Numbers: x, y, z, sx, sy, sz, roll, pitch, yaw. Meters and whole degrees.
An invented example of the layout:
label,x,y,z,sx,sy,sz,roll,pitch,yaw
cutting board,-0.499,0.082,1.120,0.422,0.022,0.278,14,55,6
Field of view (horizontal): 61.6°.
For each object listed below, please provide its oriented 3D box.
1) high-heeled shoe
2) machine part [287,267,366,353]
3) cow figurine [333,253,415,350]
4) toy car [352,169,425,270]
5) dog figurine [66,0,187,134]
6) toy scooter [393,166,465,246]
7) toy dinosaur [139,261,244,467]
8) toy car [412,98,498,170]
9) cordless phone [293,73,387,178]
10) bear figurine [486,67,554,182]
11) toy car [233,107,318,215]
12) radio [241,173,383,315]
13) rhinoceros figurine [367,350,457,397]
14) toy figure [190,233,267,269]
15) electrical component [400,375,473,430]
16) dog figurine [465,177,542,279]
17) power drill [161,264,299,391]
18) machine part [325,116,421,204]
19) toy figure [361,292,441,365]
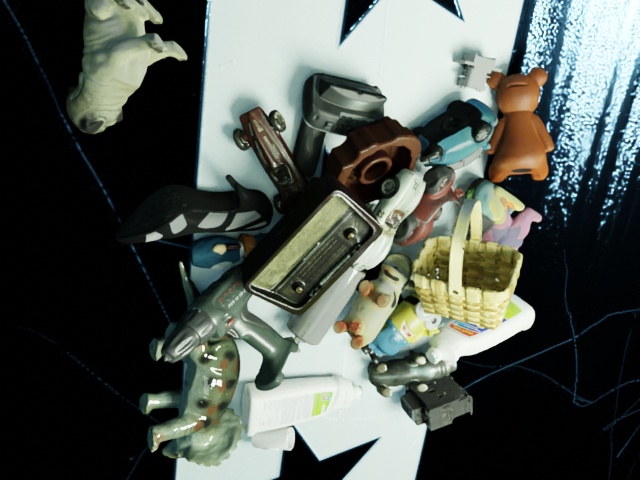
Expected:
label,x,y,z,sx,sy,sz,roll,pitch,yaw
high-heeled shoe,-0.206,-0.029,0.916,0.249,0.086,0.145,-24,143,5
machine part,0.011,0.112,1.025,0.079,0.079,0.243,31,97,-26
cow figurine,0.118,0.113,1.040,0.195,0.086,0.127,-60,157,10
toy car,0.116,-0.033,0.956,0.073,0.056,0.201,20,102,-53
dog figurine,-0.317,-0.267,0.771,0.190,0.121,0.172,-33,83,12
toy scooter,0.213,-0.063,1.030,0.135,0.075,0.183,-2,135,-47
toy dinosaur,-0.212,0.249,0.978,0.192,0.131,0.404,10,100,-37
toy car,0.250,-0.179,0.997,0.162,0.109,0.102,-33,134,3
cordless phone,0.028,-0.186,0.937,0.146,0.089,0.184,6,117,-23
bear figurine,0.379,-0.220,1.036,0.120,0.132,0.195,-4,79,16
toy car,-0.070,-0.127,0.910,0.089,0.053,0.202,-20,120,21
radio,-0.014,0.013,0.898,0.131,0.073,0.229,35,109,-31
rhinoceros figurine,0.196,0.275,1.135,0.190,0.112,0.073,-12,85,-2
toy figure,-0.148,0.016,0.941,0.154,0.064,0.057,-7,113,-16
electrical component,0.247,0.350,1.173,0.134,0.115,0.058,-15,111,-17
dog figurine,0.332,0.005,1.089,0.191,0.109,0.219,26,101,-26
power drill,-0.144,0.169,0.925,0.207,0.086,0.232,46,47,-18
machine part,0.089,-0.131,0.936,0.179,0.056,0.179,-23,150,-14
toy figure,0.164,0.174,1.102,0.180,0.089,0.082,-37,132,5
